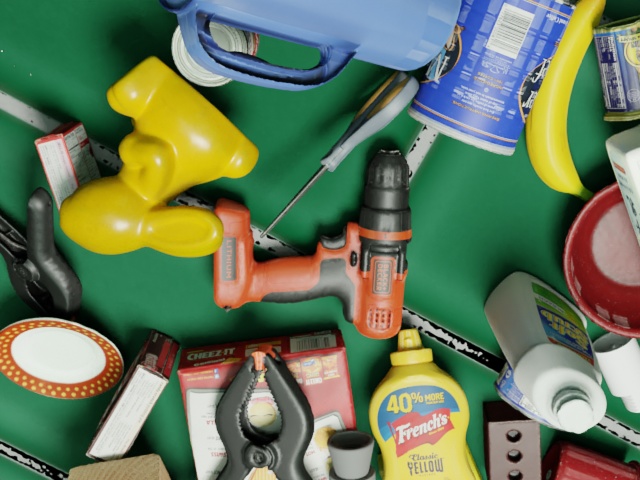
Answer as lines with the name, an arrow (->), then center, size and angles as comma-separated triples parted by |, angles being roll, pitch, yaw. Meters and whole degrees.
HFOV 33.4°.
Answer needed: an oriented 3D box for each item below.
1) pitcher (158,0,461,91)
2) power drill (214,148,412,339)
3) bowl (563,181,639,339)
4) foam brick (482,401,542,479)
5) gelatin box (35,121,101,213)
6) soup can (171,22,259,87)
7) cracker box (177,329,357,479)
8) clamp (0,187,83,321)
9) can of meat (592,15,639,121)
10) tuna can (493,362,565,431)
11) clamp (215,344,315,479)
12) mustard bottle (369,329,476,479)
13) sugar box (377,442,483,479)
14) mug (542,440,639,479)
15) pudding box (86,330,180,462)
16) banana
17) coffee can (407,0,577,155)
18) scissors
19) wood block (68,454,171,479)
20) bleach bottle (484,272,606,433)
pitcher -> -0.006, -0.210, 0.877 | 0.242, 0.145, 0.149 | 12, 124, -32
power drill -> -0.007, 0.001, 1.016 | 0.187, 0.057, 0.184 | 3, 102, 2
bowl -> 0.306, 0.009, 1.008 | 0.162, 0.055, 0.162 | 1, 105, 2
foam brick -> 0.191, 0.206, 1.068 | 0.053, 0.051, 0.078 | -4, 105, 4
gelatin box -> -0.231, -0.062, 0.998 | 0.030, 0.073, 0.089 | -15, 105, 7
soup can -> -0.092, -0.175, 0.947 | 0.068, 0.102, 0.068 | 1, 105, 2
cracker box -> -0.043, 0.204, 1.063 | 0.164, 0.072, 0.214 | -8, 105, 0
clamp -> -0.268, 0.015, 1.013 | 0.120, 0.039, 0.171 | -1, 128, 42
can of meat -> 0.297, -0.159, 0.951 | 0.102, 0.057, 0.084 | -17, 102, -17
tuna can -> 0.214, 0.147, 1.033 | 0.086, 0.086, 0.034 | 25, 103, -5
clamp -> -0.061, 0.203, 0.999 | 0.165, 0.036, 0.210 | -5, 99, 14
mustard bottle -> 0.097, 0.181, 1.028 | 0.096, 0.058, 0.191 | -8, 83, 6
sugar box -> 0.135, 0.286, 1.096 | 0.093, 0.048, 0.176 | -22, 106, 6
mug -> 0.259, 0.258, 1.051 | 0.081, 0.117, 0.093 | 20, 139, 1
pudding box -> -0.182, 0.155, 1.047 | 0.039, 0.090, 0.113 | 28, 105, -7
banana -> 0.224, -0.129, 0.985 | 0.069, 0.037, 0.198 | -7, 108, -17
coffee can -> 0.150, -0.159, 0.943 | 0.103, 0.103, 0.140 | 20, 105, -4
scissors -> 0.023, -0.080, 0.949 | 0.016, 0.096, 0.201 | 42, 74, -14
wood block -> -0.173, 0.310, 1.046 | 0.091, 0.090, 0.206 | -10, 133, 4
bleach bottle -> 0.206, 0.107, 0.936 | 0.102, 0.251, 0.068 | 36, 104, -8
